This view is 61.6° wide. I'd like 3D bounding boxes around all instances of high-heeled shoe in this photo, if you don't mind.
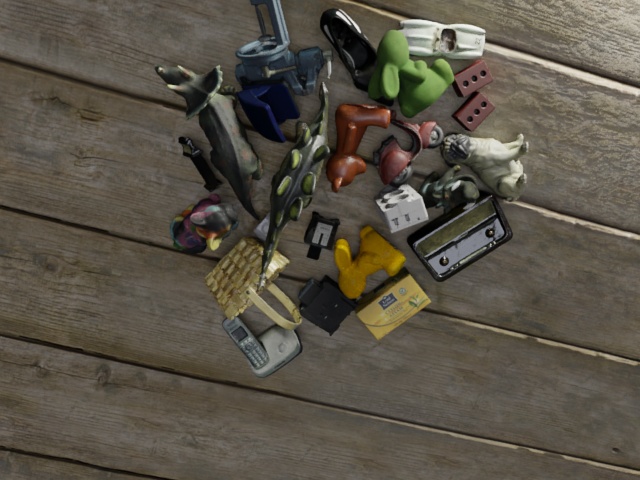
[{"bbox_3d":[0.091,-0.388,1.156,0.086,0.145,0.248,-41,102,9],"label":"high-heeled shoe"}]

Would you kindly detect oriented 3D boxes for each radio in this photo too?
[{"bbox_3d":[0.343,-0.006,1.317,0.230,0.073,0.131,-32,105,7],"label":"radio"}]

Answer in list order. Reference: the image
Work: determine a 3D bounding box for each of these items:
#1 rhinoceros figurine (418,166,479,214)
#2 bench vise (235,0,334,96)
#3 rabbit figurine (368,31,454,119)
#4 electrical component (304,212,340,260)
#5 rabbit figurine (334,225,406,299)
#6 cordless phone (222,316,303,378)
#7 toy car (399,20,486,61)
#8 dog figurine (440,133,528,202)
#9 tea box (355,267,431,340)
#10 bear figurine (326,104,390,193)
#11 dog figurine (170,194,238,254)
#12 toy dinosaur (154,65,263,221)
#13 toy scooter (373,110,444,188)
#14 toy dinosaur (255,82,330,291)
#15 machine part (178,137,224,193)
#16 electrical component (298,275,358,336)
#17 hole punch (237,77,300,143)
[{"bbox_3d":[0.292,-0.112,1.230,0.112,0.190,0.073,-38,106,-20],"label":"rhinoceros figurine"},{"bbox_3d":[-0.089,-0.421,1.140,0.224,0.129,0.240,-3,127,17],"label":"bench vise"},{"bbox_3d":[0.173,-0.359,1.159,0.159,0.121,0.170,-46,114,-9],"label":"rabbit figurine"},{"bbox_3d":[-0.003,-0.004,1.313,0.075,0.048,0.119,20,102,-8],"label":"electrical component"},{"bbox_3d":[0.103,0.061,1.300,0.162,0.122,0.173,36,102,-8],"label":"rabbit figurine"},{"bbox_3d":[-0.146,0.240,1.359,0.146,0.089,0.184,-36,101,7],"label":"cordless phone"},{"bbox_3d":[0.266,-0.443,1.196,0.202,0.056,0.073,4,106,-5],"label":"toy car"},{"bbox_3d":[0.382,-0.169,1.272,0.191,0.121,0.172,-1,103,12],"label":"dog figurine"},{"bbox_3d":[0.181,0.160,1.360,0.169,0.068,0.098,-39,105,9],"label":"tea box"},{"bbox_3d":[0.082,-0.206,1.220,0.132,0.120,0.195,4,106,-1],"label":"bear figurine"},{"bbox_3d":[-0.267,-0.024,1.204,0.191,0.219,0.108,-30,102,5],"label":"dog figurine"},{"bbox_3d":[-0.203,-0.212,1.167,0.131,0.192,0.404,-24,105,6],"label":"toy dinosaur"},{"bbox_3d":[0.185,-0.220,1.247,0.135,0.075,0.184,40,98,-10],"label":"toy scooter"},{"bbox_3d":[-0.058,-0.120,1.185,0.105,0.198,0.471,16,96,-5],"label":"toy dinosaur"},{"bbox_3d":[-0.278,-0.177,1.239,0.039,0.084,0.138,-40,116,-22],"label":"machine part"},{"bbox_3d":[0.011,0.159,1.356,0.134,0.058,0.115,36,99,-13],"label":"electrical component"},{"bbox_3d":[-0.119,-0.277,1.167,0.116,0.092,0.142,6,150,27],"label":"hole punch"}]
